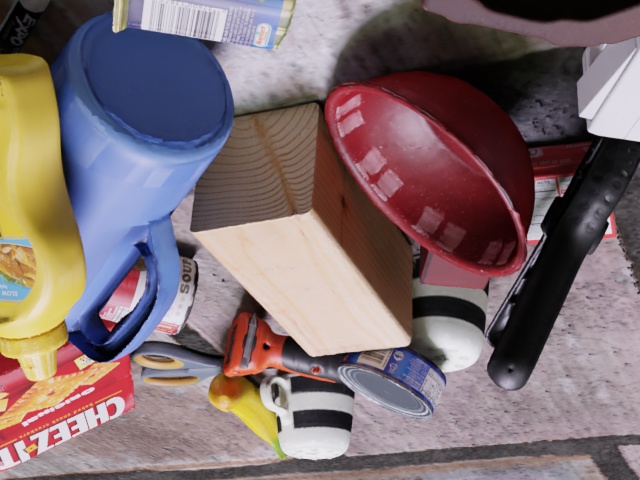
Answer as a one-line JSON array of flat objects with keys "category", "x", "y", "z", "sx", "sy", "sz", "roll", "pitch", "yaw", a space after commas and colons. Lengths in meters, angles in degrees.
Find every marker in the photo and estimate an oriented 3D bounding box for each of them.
[{"category": "marker", "x": -0.180, "y": -0.135, "z": 0.646, "sx": 0.020, "sy": 0.020, "sz": 0.121, "roll": 21, "pitch": 147, "yaw": -26}]

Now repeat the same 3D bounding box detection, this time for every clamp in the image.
[{"category": "clamp", "x": 0.158, "y": -0.004, "z": 0.681, "sx": 0.036, "sy": 0.210, "sz": 0.164, "roll": 28, "pitch": 179, "yaw": 5}]

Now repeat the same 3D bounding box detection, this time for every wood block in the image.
[{"category": "wood block", "x": -0.005, "y": 0.001, "z": 0.785, "sx": 0.090, "sy": 0.091, "sz": 0.206, "roll": -9, "pitch": 147, "yaw": 20}]

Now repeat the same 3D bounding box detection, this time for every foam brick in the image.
[{"category": "foam brick", "x": 0.105, "y": -0.004, "z": 0.800, "sx": 0.051, "sy": 0.053, "sz": 0.078, "roll": 5, "pitch": 151, "yaw": -1}]

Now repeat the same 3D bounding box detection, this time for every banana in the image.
[{"category": "banana", "x": -0.075, "y": 0.166, "z": 1.082, "sx": 0.037, "sy": 0.070, "sz": 0.197, "roll": -43, "pitch": 150, "yaw": -5}]

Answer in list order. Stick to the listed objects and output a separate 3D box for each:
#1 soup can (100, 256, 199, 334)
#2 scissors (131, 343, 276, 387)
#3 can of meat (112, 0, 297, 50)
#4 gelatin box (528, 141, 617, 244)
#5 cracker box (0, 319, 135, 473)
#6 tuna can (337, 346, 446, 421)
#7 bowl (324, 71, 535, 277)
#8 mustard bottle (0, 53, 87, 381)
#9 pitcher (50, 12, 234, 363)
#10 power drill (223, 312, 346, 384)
[{"category": "soup can", "x": -0.160, "y": 0.036, "z": 0.892, "sx": 0.102, "sy": 0.068, "sz": 0.069, "roll": 16, "pitch": 148, "yaw": -20}, {"category": "scissors", "x": -0.106, "y": 0.122, "z": 1.086, "sx": 0.202, "sy": 0.016, "sz": 0.096, "roll": -11, "pitch": 147, "yaw": 25}, {"category": "can of meat", "x": -0.054, "y": -0.146, "z": 0.527, "sx": 0.084, "sy": 0.102, "sz": 0.057, "roll": 8, "pitch": 150, "yaw": -10}, {"category": "gelatin box", "x": 0.171, "y": -0.033, "z": 0.762, "sx": 0.073, "sy": 0.030, "sz": 0.089, "roll": -5, "pitch": 146, "yaw": 17}, {"category": "cracker box", "x": -0.262, "y": 0.129, "z": 0.996, "sx": 0.164, "sy": 0.072, "sz": 0.214, "roll": -23, "pitch": 155, "yaw": -18}, {"category": "tuna can", "x": 0.059, "y": 0.112, "z": 0.872, "sx": 0.086, "sy": 0.033, "sz": 0.086, "roll": 25, "pitch": 159, "yaw": 10}, {"category": "bowl", "x": 0.080, "y": -0.052, "z": 0.673, "sx": 0.162, "sy": 0.055, "sz": 0.162, "roll": 39, "pitch": 161, "yaw": 16}, {"category": "mustard bottle", "x": -0.179, "y": -0.008, "z": 0.614, "sx": 0.096, "sy": 0.058, "sz": 0.191, "roll": 5, "pitch": 112, "yaw": 33}, {"category": "pitcher", "x": -0.149, "y": -0.031, "z": 0.705, "sx": 0.149, "sy": 0.145, "sz": 0.243, "roll": 23, "pitch": 142, "yaw": -22}, {"category": "power drill", "x": 0.006, "y": 0.117, "z": 1.001, "sx": 0.187, "sy": 0.057, "sz": 0.184, "roll": 10, "pitch": 166, "yaw": -6}]
